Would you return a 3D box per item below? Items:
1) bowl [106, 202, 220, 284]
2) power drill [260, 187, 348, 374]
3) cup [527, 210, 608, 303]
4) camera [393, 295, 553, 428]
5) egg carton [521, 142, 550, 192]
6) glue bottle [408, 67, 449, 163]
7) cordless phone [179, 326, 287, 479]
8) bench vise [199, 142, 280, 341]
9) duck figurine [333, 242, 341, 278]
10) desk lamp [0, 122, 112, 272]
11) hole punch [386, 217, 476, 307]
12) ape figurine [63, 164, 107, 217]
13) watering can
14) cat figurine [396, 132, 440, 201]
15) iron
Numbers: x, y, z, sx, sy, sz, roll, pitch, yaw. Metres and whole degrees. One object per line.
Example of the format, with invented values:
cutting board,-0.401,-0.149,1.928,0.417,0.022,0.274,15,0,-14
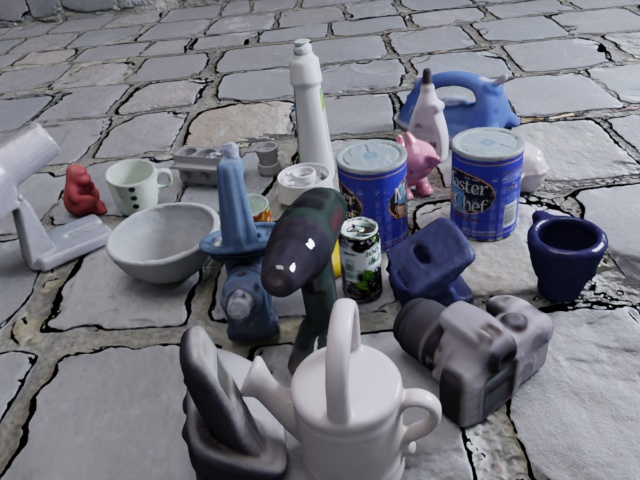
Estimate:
bowl,-0.224,0.015,0.851,0.167,0.075,0.167,-5,34,3
power drill,-0.007,0.050,0.638,0.075,0.209,0.229,0,34,11
cup,0.299,0.023,0.726,0.092,0.095,0.117,-12,34,-8
camera,0.158,0.104,0.626,0.143,0.101,0.136,-28,39,-28
egg carton,0.309,-0.132,0.978,0.107,0.069,0.150,-16,35,-13
glue bottle,0.198,-0.229,1.049,0.077,0.173,0.037,19,42,33
cordless phone,-0.093,0.135,0.548,0.094,0.185,0.147,-13,34,-8
bench vise,-0.087,0.001,0.715,0.122,0.220,0.206,-17,35,-14
duck figurine,0.007,0.003,0.817,0.105,0.086,0.077,-18,35,-16
desk lamp,-0.457,-0.062,0.881,0.204,0.214,0.117,-29,39,-29
hole punch,0.141,0.034,0.742,0.101,0.091,0.108,-13,34,-8
ape figurine,-0.429,-0.093,1.032,0.076,0.092,0.078,-3,34,6
watering can,0.016,0.140,0.513,0.173,0.194,0.100,-11,34,-6
cat figurine,0.155,-0.134,0.966,0.067,0.118,0.127,-13,34,-8
iron,0.257,-0.273,1.132,0.257,0.142,0.119,20,42,34
